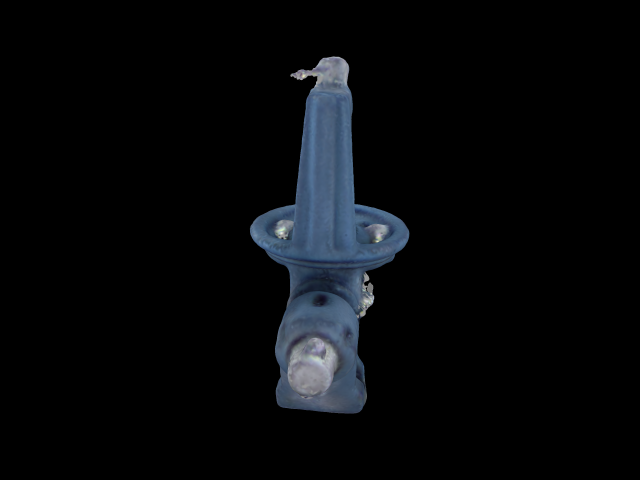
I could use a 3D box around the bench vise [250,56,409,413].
[{"bbox_3d":[0.015,0.000,0.402,0.121,0.220,0.207,-8,38,-10],"label":"bench vise"}]
